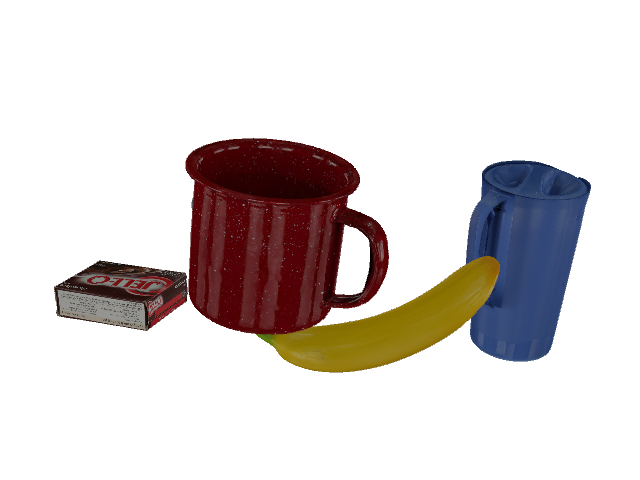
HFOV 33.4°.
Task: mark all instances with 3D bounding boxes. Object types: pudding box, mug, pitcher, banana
[{"bbox_3d":[-0.211,0.057,1.137,0.114,0.039,0.090,5,18,20],"label":"pudding box"},{"bbox_3d":[-0.018,0.001,0.576,0.117,0.081,0.093,16,26,19],"label":"mug"},{"bbox_3d":[0.250,0.030,1.356,0.149,0.243,0.145,5,24,1],"label":"pitcher"},{"bbox_3d":[0.051,0.059,0.796,0.197,0.070,0.037,-14,-36,-8],"label":"banana"}]

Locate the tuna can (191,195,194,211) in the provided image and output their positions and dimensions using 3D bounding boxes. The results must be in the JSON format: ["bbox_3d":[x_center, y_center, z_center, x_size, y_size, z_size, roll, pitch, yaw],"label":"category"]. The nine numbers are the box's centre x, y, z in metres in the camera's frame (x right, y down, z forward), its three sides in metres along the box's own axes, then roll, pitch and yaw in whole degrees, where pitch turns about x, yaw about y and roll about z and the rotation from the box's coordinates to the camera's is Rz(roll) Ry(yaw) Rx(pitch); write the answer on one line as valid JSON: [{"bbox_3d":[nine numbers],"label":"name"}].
[{"bbox_3d":[-0.070,-0.021,0.942,0.086,0.034,0.086,1,38,-1],"label":"tuna can"}]
